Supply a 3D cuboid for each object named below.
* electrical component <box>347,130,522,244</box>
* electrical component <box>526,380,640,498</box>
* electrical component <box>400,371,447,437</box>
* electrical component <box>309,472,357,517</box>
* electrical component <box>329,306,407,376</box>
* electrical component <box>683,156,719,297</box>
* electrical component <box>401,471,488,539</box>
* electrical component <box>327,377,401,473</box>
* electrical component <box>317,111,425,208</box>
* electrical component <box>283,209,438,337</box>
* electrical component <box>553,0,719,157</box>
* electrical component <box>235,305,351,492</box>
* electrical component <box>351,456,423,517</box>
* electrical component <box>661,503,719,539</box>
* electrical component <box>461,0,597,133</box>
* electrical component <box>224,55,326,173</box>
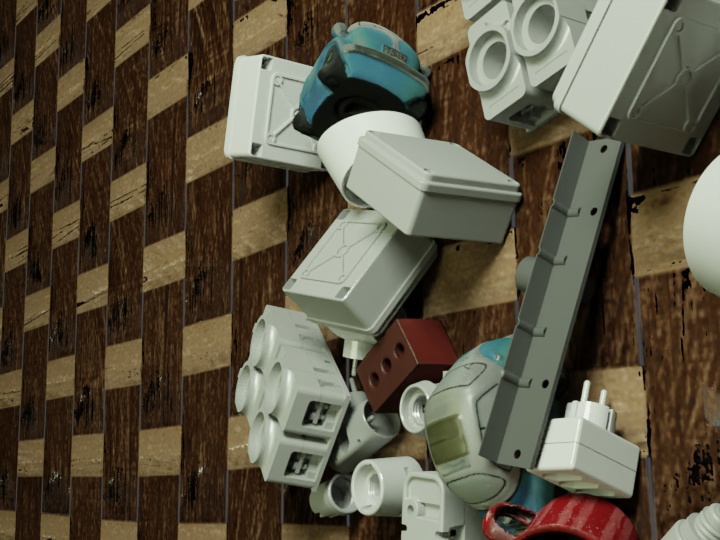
[{"bbox_3d":[0.062,-0.071,0.922,0.109,0.109,0.056,42,121,49],"label":"electrical component"},{"bbox_3d":[0.166,0.120,0.784,0.047,0.066,0.076,-16,52,52],"label":"electrical component"},{"bbox_3d":[0.068,0.120,0.926,0.048,0.055,0.066,-8,78,54],"label":"electrical component"},{"bbox_3d":[-0.024,0.222,1.054,0.046,0.040,0.040,-35,57,53],"label":"electrical component"},{"bbox_3d":[0.004,0.065,1.037,0.077,0.043,0.079,8,91,55],"label":"electrical component"},{"bbox_3d":[0.248,-0.027,0.659,0.060,0.108,0.108,25,105,60],"label":"electrical component"},{"bbox_3d":[0.074,0.217,0.899,0.054,0.059,0.095,-6,79,54],"label":"electrical component"},{"bbox_3d":[-0.004,0.143,1.035,0.077,0.043,0.079,-46,49,40],"label":"electrical component"},{"bbox_3d":[0.016,-0.106,1.002,0.099,0.099,0.064,-52,48,37],"label":"electrical component"},{"bbox_3d":[0.000,0.000,1.001,0.109,0.056,0.108,8,55,55],"label":"electrical component"},{"bbox_3d":[0.203,-0.141,0.735,0.056,0.109,0.108,47,122,44],"label":"electrical component"},{"bbox_3d":[-0.074,0.121,1.078,0.186,0.060,0.105,-122,48,-63],"label":"electrical component"},{"bbox_3d":[0.025,0.198,0.982,0.055,0.047,0.055,-13,74,53],"label":"electrical component"},{"bbox_3d":[0.225,0.180,0.709,0.078,0.040,0.040,-61,41,28],"label":"electrical component"},{"bbox_3d":[0.136,-0.223,0.884,0.105,0.060,0.186,-33,59,47],"label":"electrical component"},{"bbox_3d":[-0.081,-0.164,1.139,0.056,0.109,0.108,7,90,52],"label":"electrical component"}]
